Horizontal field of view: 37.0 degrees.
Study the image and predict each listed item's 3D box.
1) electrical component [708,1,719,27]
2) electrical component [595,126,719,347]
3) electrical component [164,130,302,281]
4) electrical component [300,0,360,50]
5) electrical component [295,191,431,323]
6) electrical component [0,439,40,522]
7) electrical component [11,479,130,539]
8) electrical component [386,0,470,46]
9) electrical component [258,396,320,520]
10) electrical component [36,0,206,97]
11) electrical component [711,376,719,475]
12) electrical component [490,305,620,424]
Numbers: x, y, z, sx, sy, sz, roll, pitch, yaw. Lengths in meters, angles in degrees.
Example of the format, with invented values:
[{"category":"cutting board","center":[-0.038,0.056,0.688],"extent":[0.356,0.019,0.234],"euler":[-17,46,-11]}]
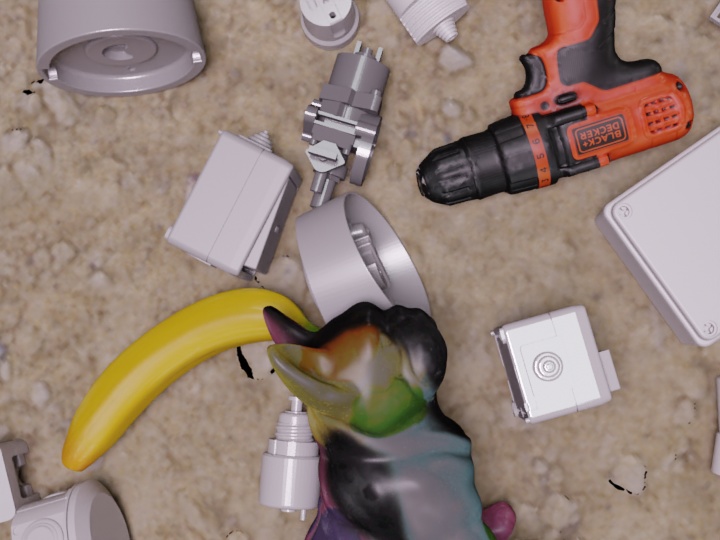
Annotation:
[{"category":"electrical component","center":[0.304,-0.166,0.698],"extent":[0.121,0.063,0.078],"euler":[35,88,5]},{"category":"electrical component","center":[0.228,-0.023,0.694],"extent":[0.109,0.056,0.108],"euler":[-35,84,0]},{"category":"electrical component","center":[-0.075,-0.045,0.708],"extent":[0.061,0.061,0.096],"euler":[27,87,4]},{"category":"electrical component","center":[-0.021,-0.173,0.724],"extent":[0.040,0.046,0.040],"euler":[0,85,3]},{"category":"electrical component","center":[0.000,0.000,0.685],"extent":[0.064,0.099,0.099],"euler":[-20,85,7]},{"category":"electrical component","center":[-0.266,0.147,0.705],"extent":[0.089,0.055,0.050],"euler":[-16,85,2]},{"category":"electrical component","center":[-0.182,0.179,0.687],"extent":[0.051,0.080,0.080],"euler":[-17,85,7]},{"category":"electrical component","center":[0.039,-0.188,0.723],"extent":[0.043,0.043,0.081],"euler":[-34,85,0]},{"category":"electrical component","center":[-0.044,0.122,0.704],"extent":[0.040,0.040,0.078],"euler":[4,85,3]},{"category":"electrical component","center":[-0.158,-0.161,0.702],"extent":[0.108,0.108,0.060],"euler":[-8,79,2]},{"category":"electrical component","center":[0.248,0.104,0.691],"extent":[0.044,0.044,0.065],"euler":[8,90,4]},{"category":"electrical component","center":[0.122,0.058,0.672],"extent":[0.061,0.096,0.061],"euler":[-16,85,2]}]
